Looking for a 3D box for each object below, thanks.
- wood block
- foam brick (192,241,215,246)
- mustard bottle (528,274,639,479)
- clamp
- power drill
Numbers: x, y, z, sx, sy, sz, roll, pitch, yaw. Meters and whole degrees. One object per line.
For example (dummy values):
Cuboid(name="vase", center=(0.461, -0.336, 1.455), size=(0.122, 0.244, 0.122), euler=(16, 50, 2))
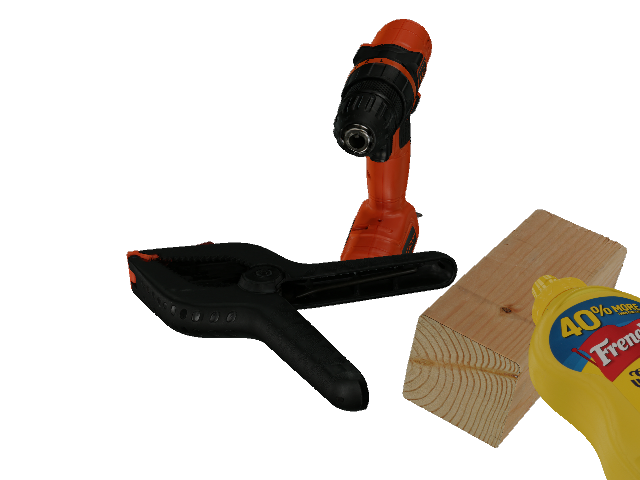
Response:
Cuboid(name="wood block", center=(0.165, 0.065, 0.891), size=(0.091, 0.090, 0.205), euler=(27, 39, 26))
Cuboid(name="foam brick", center=(-0.101, 0.044, 0.993), size=(0.052, 0.051, 0.078), euler=(-16, 35, -41))
Cuboid(name="mustard bottle", center=(0.177, 0.078, 0.620), size=(0.096, 0.058, 0.192), euler=(-15, 35, -13))
Cuboid(name="clamp", center=(-0.025, 0.033, 0.677), size=(0.210, 0.036, 0.164), euler=(14, 30, 29))
Cuboid(name="power drill", center=(0.046, -0.057, 0.818), size=(0.057, 0.188, 0.184), euler=(11, 34, 12))
